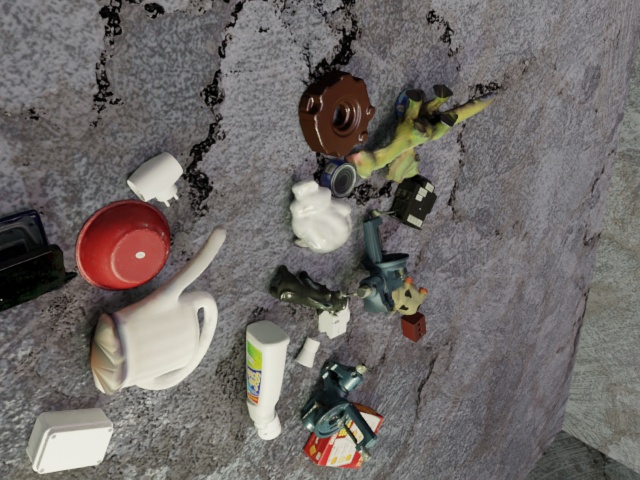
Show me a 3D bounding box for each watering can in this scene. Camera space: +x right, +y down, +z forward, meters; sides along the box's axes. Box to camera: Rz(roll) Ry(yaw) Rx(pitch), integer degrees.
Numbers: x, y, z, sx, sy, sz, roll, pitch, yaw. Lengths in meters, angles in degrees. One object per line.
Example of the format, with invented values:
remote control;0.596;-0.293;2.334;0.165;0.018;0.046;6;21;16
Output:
watering can;-0.270;0.133;0.871;0.226;0.105;0.341;-13;129;-42

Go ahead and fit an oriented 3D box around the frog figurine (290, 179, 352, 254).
frog figurine;0.003;-0.054;1.079;0.138;0.125;0.155;-17;133;-17

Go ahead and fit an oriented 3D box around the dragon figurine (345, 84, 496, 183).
dragon figurine;0.241;-0.237;1.237;0.413;0.124;0.237;-16;151;-31
